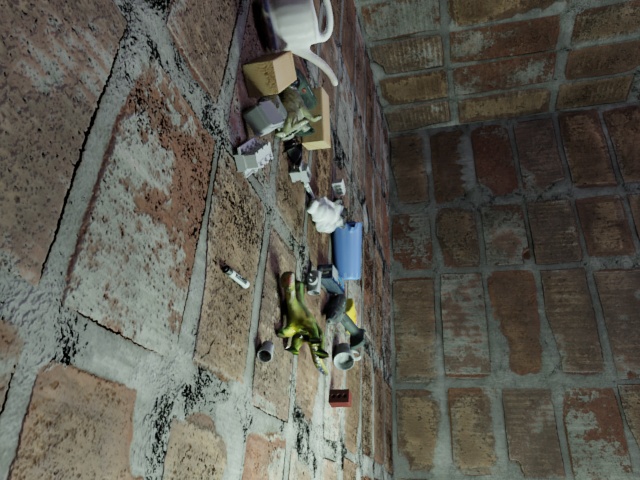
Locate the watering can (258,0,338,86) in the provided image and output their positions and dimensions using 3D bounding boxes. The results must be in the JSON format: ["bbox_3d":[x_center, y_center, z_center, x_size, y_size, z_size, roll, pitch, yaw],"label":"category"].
[{"bbox_3d":[-0.064,-0.625,1.567,0.224,0.106,0.342,-12,-68,-2],"label":"watering can"}]

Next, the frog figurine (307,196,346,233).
[{"bbox_3d":[0.006,-0.096,1.916,0.159,0.123,0.137,3,-87,-38],"label":"frog figurine"}]

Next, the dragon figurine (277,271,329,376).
[{"bbox_3d":[-0.044,0.235,1.582,0.122,0.401,0.249,-11,-129,9],"label":"dragon figurine"}]
